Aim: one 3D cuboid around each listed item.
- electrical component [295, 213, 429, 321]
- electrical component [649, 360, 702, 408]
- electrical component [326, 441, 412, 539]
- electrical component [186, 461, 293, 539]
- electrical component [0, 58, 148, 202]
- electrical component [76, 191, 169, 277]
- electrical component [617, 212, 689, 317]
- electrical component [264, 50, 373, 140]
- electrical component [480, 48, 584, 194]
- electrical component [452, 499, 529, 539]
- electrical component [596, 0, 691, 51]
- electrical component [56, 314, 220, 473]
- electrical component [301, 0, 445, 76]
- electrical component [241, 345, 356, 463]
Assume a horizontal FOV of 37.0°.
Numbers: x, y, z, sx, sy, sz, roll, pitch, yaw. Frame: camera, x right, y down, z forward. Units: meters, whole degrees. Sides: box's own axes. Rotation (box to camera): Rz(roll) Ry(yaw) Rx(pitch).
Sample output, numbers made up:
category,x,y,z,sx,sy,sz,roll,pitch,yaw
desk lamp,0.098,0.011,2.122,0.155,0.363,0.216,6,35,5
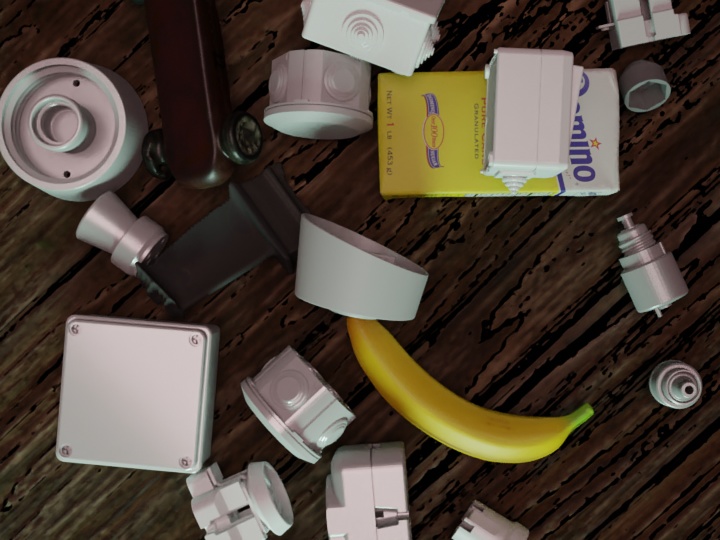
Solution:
category,x,y,z,sx,sy,sz,roll,pitch,yaw
electrical component,0.000,0.000,0.780,0.099,0.099,0.064,12,97,3
electrical component,0.233,0.084,0.785,0.035,0.061,0.035,0,89,3
electrical component,0.007,0.179,0.801,0.059,0.054,0.095,-5,90,3
electrical component,-0.086,0.178,0.805,0.057,0.058,0.078,-25,89,5
electrical component,-0.220,-0.107,0.808,0.108,0.060,0.108,0,90,3
electrical component,-0.180,-0.027,0.814,0.055,0.045,0.045,35,92,2
electrical component,0.212,-0.005,0.797,0.040,0.040,0.078,-24,88,3
electrical component,-0.029,-0.127,0.790,0.080,0.080,0.051,3,85,3
electrical component,0.118,-0.100,0.745,0.061,0.062,0.096,3,89,0
electrical component,0.097,0.199,0.804,0.046,0.040,0.040,33,92,8
electrical component,0.207,-0.195,0.794,0.066,0.048,0.055,-12,97,3
electrical component,-0.165,0.091,0.808,0.109,0.056,0.108,5,91,3
electrical component,0.011,-0.185,0.778,0.100,0.099,0.048,20,118,0
electrical component,-0.046,0.099,0.791,0.051,0.080,0.080,-43,88,-3
